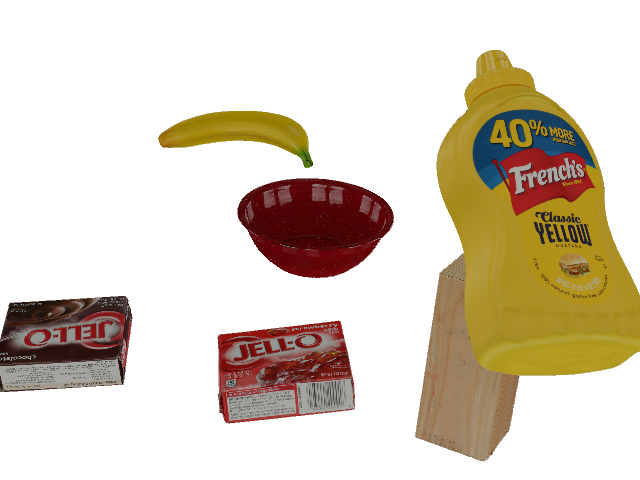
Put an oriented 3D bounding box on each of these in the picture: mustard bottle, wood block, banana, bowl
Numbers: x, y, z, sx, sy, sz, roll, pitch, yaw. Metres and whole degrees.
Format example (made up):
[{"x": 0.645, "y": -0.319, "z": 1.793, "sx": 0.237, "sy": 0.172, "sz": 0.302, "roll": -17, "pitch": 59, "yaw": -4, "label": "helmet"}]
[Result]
[{"x": 0.115, "y": -0.023, "z": 0.593, "sx": 0.096, "sy": 0.191, "sz": 0.058, "roll": 1, "pitch": -28, "yaw": -20, "label": "mustard bottle"}, {"x": 0.176, "y": 0.130, "z": 1.209, "sx": 0.090, "sy": 0.206, "sz": 0.090, "roll": 16, "pitch": 23, "yaw": 24, "label": "wood block"}, {"x": -0.096, "y": -0.130, "z": 1.294, "sx": 0.198, "sy": 0.037, "sz": 0.069, "roll": 8, "pitch": 40, "yaw": 15, "label": "banana"}, {"x": -0.006, "y": -0.007, "z": 1.110, "sx": 0.162, "sy": 0.055, "sz": 0.162, "roll": 2, "pitch": 29, "yaw": -2, "label": "bowl"}]

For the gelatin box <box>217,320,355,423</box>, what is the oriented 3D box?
[{"x": -0.025, "y": 0.088, "z": 0.724, "sx": 0.089, "sy": 0.030, "sz": 0.073, "roll": -6, "pitch": 26, "yaw": -3, "label": "gelatin box"}]

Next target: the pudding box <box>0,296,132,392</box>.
[{"x": -0.231, "y": 0.093, "z": 0.968, "sx": 0.113, "sy": 0.039, "sz": 0.090, "roll": -5, "pitch": 33, "yaw": -2, "label": "pudding box"}]
